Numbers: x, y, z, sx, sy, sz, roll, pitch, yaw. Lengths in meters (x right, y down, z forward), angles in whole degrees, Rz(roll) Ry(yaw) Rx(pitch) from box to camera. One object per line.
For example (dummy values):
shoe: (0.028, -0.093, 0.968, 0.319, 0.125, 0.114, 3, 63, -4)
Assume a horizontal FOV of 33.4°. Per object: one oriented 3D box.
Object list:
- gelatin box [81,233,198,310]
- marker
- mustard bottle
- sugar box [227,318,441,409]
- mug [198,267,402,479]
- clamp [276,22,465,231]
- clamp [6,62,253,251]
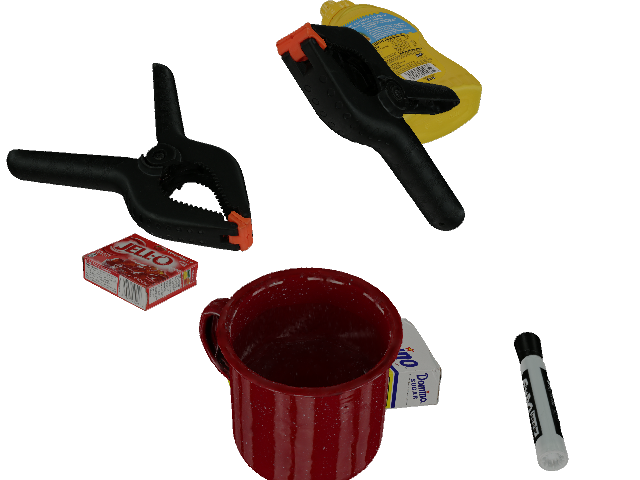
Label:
gelatin box: (-0.177, 0.029, 1.047, 0.089, 0.030, 0.073, 23, 31, 29)
marker: (0.146, 0.103, 0.712, 0.020, 0.020, 0.121, 0, 35, 1)
mustard bottle: (0.056, -0.168, 0.987, 0.096, 0.058, 0.192, -25, 52, -20)
sugar box: (0.008, 0.112, 0.941, 0.176, 0.048, 0.093, -6, 27, -14)
mug: (-0.016, 0.070, 0.560, 0.117, 0.081, 0.093, 22, 43, 24)
clamp: (0.041, -0.079, 0.702, 0.171, 0.120, 0.039, 22, -44, -39)
clamp: (-0.123, -0.063, 0.851, 0.210, 0.036, 0.164, 29, 57, 25)
